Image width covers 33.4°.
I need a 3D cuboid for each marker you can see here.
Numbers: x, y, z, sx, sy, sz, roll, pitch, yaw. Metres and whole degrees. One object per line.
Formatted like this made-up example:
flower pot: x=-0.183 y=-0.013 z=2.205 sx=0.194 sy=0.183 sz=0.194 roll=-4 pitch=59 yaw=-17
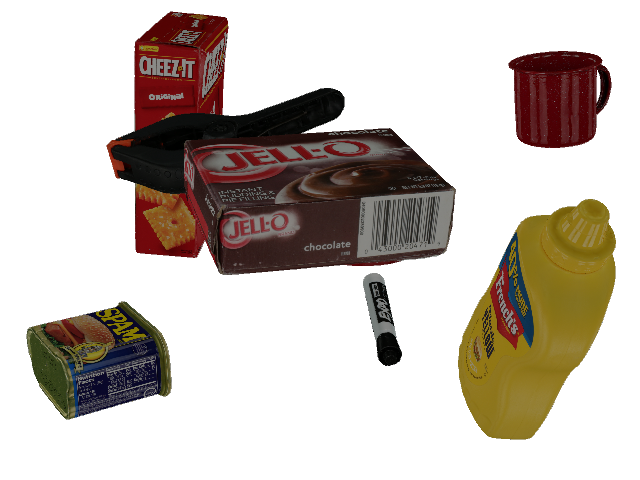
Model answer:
marker: x=0.050 y=0.064 z=0.869 sx=0.020 sy=0.020 sz=0.121 roll=0 pitch=28 yaw=-4

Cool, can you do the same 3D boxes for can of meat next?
can of meat: x=-0.179 y=0.095 z=0.855 sx=0.083 sy=0.057 sz=0.102 roll=-13 pitch=24 yaw=-29

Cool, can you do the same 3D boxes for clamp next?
clamp: x=-0.059 y=-0.070 z=0.749 sx=0.171 sy=0.039 sz=0.120 roll=3 pitch=31 yaw=10

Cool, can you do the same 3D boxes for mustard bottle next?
mustard bottle: x=0.137 y=0.041 z=0.665 sx=0.058 sy=0.096 sz=0.192 roll=5 pitch=-38 yaw=-8

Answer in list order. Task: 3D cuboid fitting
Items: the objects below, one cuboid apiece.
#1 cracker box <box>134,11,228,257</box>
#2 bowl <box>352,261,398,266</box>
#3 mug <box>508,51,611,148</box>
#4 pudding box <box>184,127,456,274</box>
cracker box: x=-0.140 y=-0.111 z=1.089 sx=0.072 sy=0.214 sz=0.164 roll=5 pitch=22 yaw=2
bowl: x=0.048 y=-0.012 z=1.086 sx=0.162 sy=0.055 sz=0.162 roll=-3 pitch=14 yaw=0
mug: x=0.252 y=-0.148 z=1.102 sx=0.117 sy=0.081 sz=0.093 roll=-17 pitch=24 yaw=-26
pudding box: x=-0.004 y=-0.022 z=0.514 sx=0.113 sy=0.039 sz=0.090 roll=-3 pitch=26 yaw=-16
